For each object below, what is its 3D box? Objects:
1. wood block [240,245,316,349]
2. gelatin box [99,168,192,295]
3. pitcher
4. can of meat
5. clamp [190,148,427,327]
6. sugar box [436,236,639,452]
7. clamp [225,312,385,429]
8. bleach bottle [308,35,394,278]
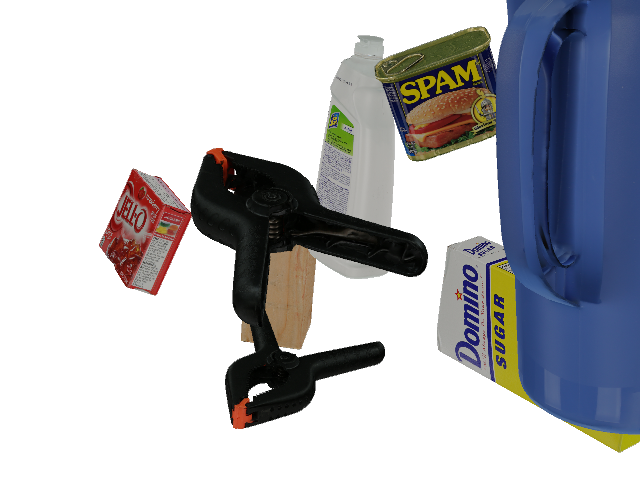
[{"bbox_3d":[-0.056,0.036,1.495,0.090,0.206,0.090,7,22,6],"label":"wood block"},{"bbox_3d":[-0.142,-0.009,0.855,0.030,0.073,0.089,19,14,-33],"label":"gelatin box"},{"bbox_3d":[0.151,-0.025,0.543,0.149,0.243,0.145,-3,21,-1],"label":"pitcher"},{"bbox_3d":[0.108,-0.125,0.924,0.102,0.084,0.057,-18,26,8],"label":"can of meat"},{"bbox_3d":[-0.034,-0.006,0.634,0.120,0.039,0.172,-17,33,-37],"label":"clamp"},{"bbox_3d":[0.162,0.070,0.776,0.048,0.093,0.176,-16,29,-40],"label":"sugar box"},{"bbox_3d":[-0.029,0.137,1.128,0.165,0.036,0.209,12,26,13],"label":"clamp"},{"bbox_3d":[0.043,-0.092,1.153,0.067,0.251,0.103,-7,24,-34],"label":"bleach bottle"}]
